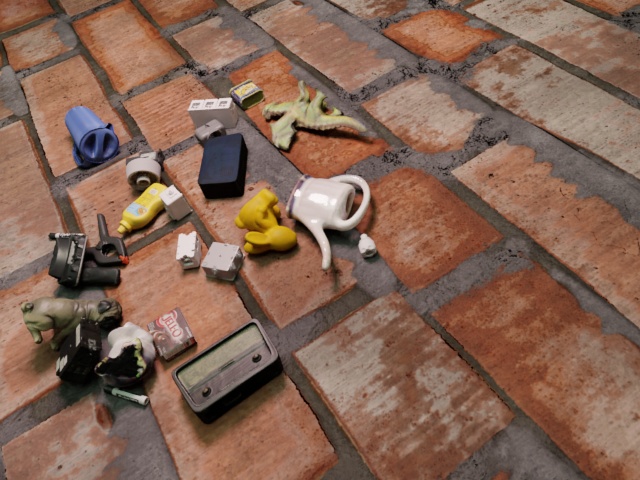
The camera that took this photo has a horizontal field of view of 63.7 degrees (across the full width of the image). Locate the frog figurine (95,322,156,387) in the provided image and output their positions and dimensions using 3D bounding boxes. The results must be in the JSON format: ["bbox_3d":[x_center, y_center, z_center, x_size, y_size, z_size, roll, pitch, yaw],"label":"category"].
[{"bbox_3d":[-0.465,0.275,1.247,0.138,0.122,0.160,-55,18,-5],"label":"frog figurine"}]

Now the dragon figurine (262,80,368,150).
[{"bbox_3d":[-0.053,-0.387,1.723,0.243,0.120,0.417,-45,53,-3],"label":"dragon figurine"}]

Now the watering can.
[{"bbox_3d":[0.004,-0.071,1.419,0.225,0.101,0.355,14,50,21],"label":"watering can"}]
